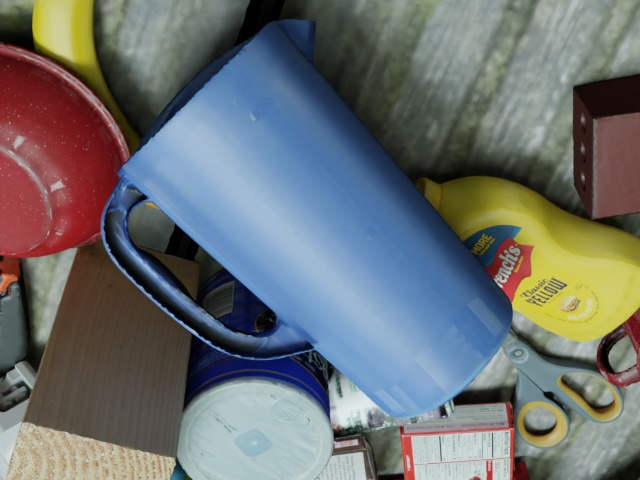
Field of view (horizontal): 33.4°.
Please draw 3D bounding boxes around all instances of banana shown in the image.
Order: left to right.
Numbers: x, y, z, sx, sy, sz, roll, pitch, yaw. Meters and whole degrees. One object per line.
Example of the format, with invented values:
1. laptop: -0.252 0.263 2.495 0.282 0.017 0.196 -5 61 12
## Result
1. banana: -0.141 -0.100 0.680 0.069 0.037 0.198 -6 121 2

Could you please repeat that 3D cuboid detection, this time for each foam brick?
1. foam brick: 0.199 -0.061 0.706 0.051 0.053 0.078 -7 121 3

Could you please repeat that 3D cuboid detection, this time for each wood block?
1. wood block: -0.139 0.094 0.700 0.090 0.206 0.090 15 119 -11

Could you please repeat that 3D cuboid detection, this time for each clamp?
1. clamp: -0.272 0.097 0.797 0.164 0.036 0.210 34 111 -31

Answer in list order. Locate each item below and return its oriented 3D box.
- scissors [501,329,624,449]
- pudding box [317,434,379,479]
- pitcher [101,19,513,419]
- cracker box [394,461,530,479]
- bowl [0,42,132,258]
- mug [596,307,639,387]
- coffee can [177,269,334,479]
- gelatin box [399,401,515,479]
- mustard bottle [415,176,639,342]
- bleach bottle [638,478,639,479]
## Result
1. scissors: 0.146 0.101 0.825 0.201 0.016 0.096 29 116 -18
2. pudding box: -0.002 0.181 0.824 0.090 0.039 0.113 -9 159 3
3. pitcher: -0.004 0.001 0.656 0.242 0.144 0.149 46 125 -10
4. cracker box: 0.079 0.280 0.900 0.214 0.072 0.164 -9 120 4
5. bowl: -0.202 -0.043 0.678 0.162 0.055 0.162 8 129 10
6. mug: 0.252 0.064 0.767 0.117 0.081 0.093 -36 116 18
7. coffee can: -0.044 0.095 0.742 0.103 0.140 0.103 -1 121 -1
8. gelatin box: 0.109 0.162 0.844 0.089 0.030 0.073 -5 134 4
9. mustard bottle: 0.128 0.004 0.738 0.191 0.058 0.096 24 141 -14
10. bleach bottle: 0.224 0.263 0.843 0.250 0.068 0.102 -31 122 -11
